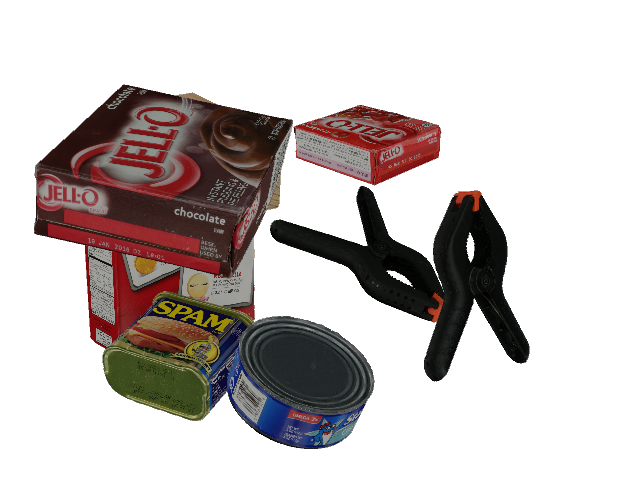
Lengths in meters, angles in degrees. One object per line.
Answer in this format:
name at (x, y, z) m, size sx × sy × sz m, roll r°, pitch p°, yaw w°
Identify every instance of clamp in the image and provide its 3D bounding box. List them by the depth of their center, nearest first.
clamp at (0.131, 0.044, 0.962) m, size 0.120 × 0.171 × 0.039 m, roll -17°, pitch 7°, yaw -40°
clamp at (0.054, 0.020, 1.215) m, size 0.164 × 0.036 × 0.210 m, roll -17°, pitch 51°, yaw -37°

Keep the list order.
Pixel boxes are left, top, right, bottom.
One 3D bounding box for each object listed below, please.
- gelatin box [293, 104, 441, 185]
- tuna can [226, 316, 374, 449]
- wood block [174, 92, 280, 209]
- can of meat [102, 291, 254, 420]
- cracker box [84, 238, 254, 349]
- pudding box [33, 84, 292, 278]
gelatin box at (0.036, -0.076, 0.817) m, size 0.073 × 0.030 × 0.089 m, roll -23°, pitch 31°, yaw -37°
tuna can at (-0.013, 0.086, 0.648) m, size 0.086 × 0.034 × 0.086 m, roll 16°, pitch 30°, yaw -10°
wood block at (-0.140, -0.105, 1.276) m, size 0.090 × 0.090 × 0.206 m, roll -13°, pitch 28°, yaw -33°
can of meat at (-0.113, 0.093, 0.866) m, size 0.102 × 0.057 × 0.083 m, roll 14°, pitch 33°, yaw 21°
cracker box at (-0.147, -0.011, 1.045) m, size 0.163 × 0.214 × 0.072 m, roll -13°, pitch 20°, yaw -39°
pudding box at (-0.068, -0.031, 0.490) m, size 0.090 × 0.039 × 0.113 m, roll 13°, pitch 26°, yaw 4°
